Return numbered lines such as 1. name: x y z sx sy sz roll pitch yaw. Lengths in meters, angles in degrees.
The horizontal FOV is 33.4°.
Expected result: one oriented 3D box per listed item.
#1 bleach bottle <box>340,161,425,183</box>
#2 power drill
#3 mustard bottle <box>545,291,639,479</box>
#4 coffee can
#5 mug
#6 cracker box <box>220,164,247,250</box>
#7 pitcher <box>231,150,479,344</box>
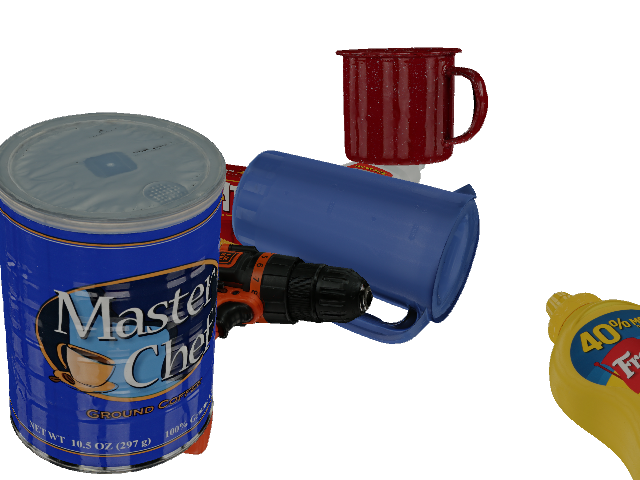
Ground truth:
1. bleach bottle: 0.030 -0.055 1.313 0.250 0.068 0.103 -31 44 -34
2. power drill: -0.074 0.067 0.734 0.185 0.057 0.187 3 28 21
3. mustard bottle: 0.190 0.085 0.621 0.096 0.058 0.192 -17 33 -15
4. coffee can: -0.099 0.024 0.508 0.103 0.140 0.103 4 31 -3
5. mug: 0.069 -0.100 0.787 0.117 0.081 0.093 6 14 30
6. cracker box: -0.176 -0.008 1.602 0.164 0.214 0.072 8 19 9
7. pitcher: 0.031 -0.004 1.095 0.243 0.145 0.149 17 23 21
